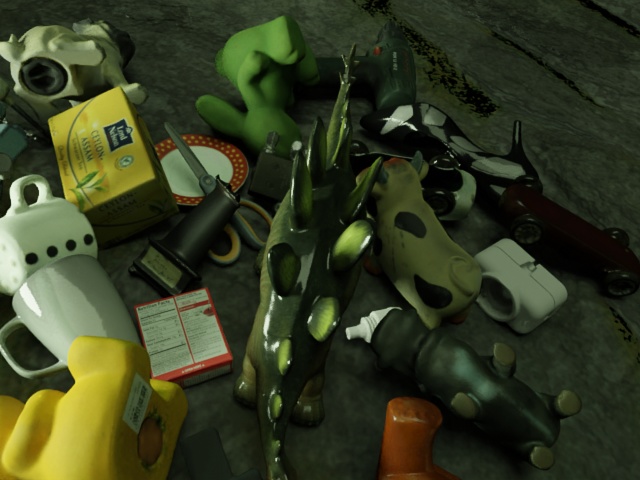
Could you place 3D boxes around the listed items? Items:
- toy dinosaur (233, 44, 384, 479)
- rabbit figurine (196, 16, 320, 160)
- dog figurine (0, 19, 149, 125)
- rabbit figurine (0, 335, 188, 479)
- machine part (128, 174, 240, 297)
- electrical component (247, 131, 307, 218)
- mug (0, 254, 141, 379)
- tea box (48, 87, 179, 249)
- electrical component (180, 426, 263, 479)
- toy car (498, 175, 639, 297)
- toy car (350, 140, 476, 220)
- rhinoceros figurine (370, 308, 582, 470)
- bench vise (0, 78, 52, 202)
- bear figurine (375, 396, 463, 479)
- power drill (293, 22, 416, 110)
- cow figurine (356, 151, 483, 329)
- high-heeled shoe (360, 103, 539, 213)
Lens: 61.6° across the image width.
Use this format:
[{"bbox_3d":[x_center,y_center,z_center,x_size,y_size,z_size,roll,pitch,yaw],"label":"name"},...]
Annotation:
[{"bbox_3d":[-0.001,-0.002,0.508,0.105,0.198,0.471,12,51,-8],"label":"toy dinosaur"},{"bbox_3d":[-0.077,-0.178,0.695,0.159,0.121,0.170,-8,83,4],"label":"rabbit figurine"},{"bbox_3d":[-0.318,-0.239,0.686,0.121,0.172,0.191,-34,54,9],"label":"dog figurine"},{"bbox_3d":[-0.205,0.164,0.407,0.173,0.121,0.162,-1,59,10],"label":"rabbit figurine"},{"bbox_3d":[-0.136,-0.004,0.570,0.084,0.039,0.139,31,79,24],"label":"machine part"},{"bbox_3d":[-0.042,-0.074,0.640,0.078,0.045,0.102,24,77,-9],"label":"electrical component"},{"bbox_3d":[-0.218,0.082,0.479,0.107,0.080,0.109,44,52,15],"label":"mug"},{"bbox_3d":[-0.236,-0.086,0.610,0.098,0.068,0.170,-28,56,-5],"label":"tea box"},{"bbox_3d":[-0.076,0.210,0.412,0.075,0.047,0.119,-19,55,-25],"label":"electrical component"},{"bbox_3d":[0.298,-0.002,0.640,0.202,0.053,0.089,28,43,-12],"label":"toy car"},{"bbox_3d":[0.093,-0.074,0.676,0.202,0.056,0.073,11,53,8],"label":"toy car"},{"bbox_3d":[0.135,0.126,0.485,0.190,0.112,0.073,33,80,2],"label":"rhinoceros figurine"},{"bbox_3d":[-0.359,-0.087,0.544,0.241,0.128,0.223,1,48,38],"label":"bench vise"},{"bbox_3d":[0.138,0.211,0.398,0.196,0.131,0.120,8,29,6],"label":"bear figurine"},{"bbox_3d":[0.048,-0.276,0.840,0.207,0.086,0.232,4,52,-16],"label":"power drill"},{"bbox_3d":[0.097,-0.005,0.575,0.085,0.127,0.195,-17,58,-27],"label":"cow figurine"},{"bbox_3d":[0.167,-0.102,0.729,0.249,0.086,0.145,7,78,19],"label":"high-heeled shoe"}]
